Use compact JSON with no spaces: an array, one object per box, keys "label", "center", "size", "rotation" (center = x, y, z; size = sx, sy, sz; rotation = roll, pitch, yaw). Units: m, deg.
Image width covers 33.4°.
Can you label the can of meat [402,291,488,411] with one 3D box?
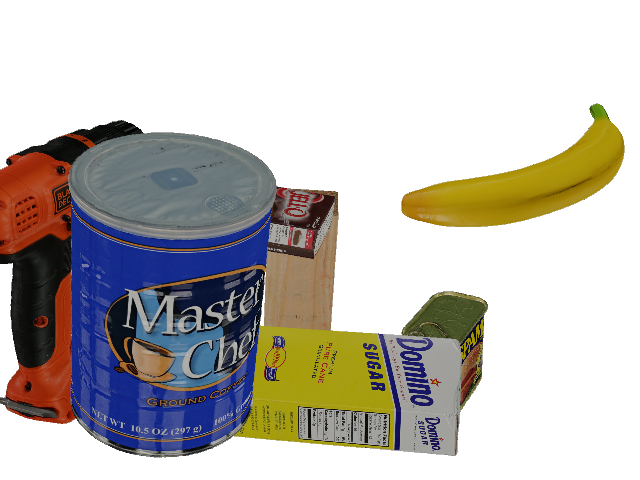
[{"label":"can of meat","center":[0.118,0.109,1.009],"size":[0.058,0.084,0.101],"rotation":[11,29,26]}]

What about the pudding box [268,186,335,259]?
[{"label":"pudding box","center":[-0.037,-0.022,1.155],"size":[0.090,0.039,0.113],"rotation":[9,25,7]}]

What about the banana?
[{"label":"banana","center":[0.154,-0.044,0.771],"size":[0.197,0.037,0.070],"rotation":[-24,33,-24]}]

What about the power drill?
[{"label":"power drill","center":[-0.176,0.019,0.756],"size":[0.057,0.188,0.184],"rotation":[8,24,24]}]

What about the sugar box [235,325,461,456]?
[{"label":"sugar box","center":[0.015,0.107,0.787],"size":[0.176,0.048,0.093],"rotation":[1,31,8]}]

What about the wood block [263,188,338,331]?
[{"label":"wood block","center":[-0.027,0.044,1.393],"size":[0.090,0.206,0.091],"rotation":[3,23,-2]}]

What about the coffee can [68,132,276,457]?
[{"label":"coffee can","center":[-0.081,0.027,0.565],"size":[0.102,0.140,0.103],"rotation":[6,30,-3]}]
